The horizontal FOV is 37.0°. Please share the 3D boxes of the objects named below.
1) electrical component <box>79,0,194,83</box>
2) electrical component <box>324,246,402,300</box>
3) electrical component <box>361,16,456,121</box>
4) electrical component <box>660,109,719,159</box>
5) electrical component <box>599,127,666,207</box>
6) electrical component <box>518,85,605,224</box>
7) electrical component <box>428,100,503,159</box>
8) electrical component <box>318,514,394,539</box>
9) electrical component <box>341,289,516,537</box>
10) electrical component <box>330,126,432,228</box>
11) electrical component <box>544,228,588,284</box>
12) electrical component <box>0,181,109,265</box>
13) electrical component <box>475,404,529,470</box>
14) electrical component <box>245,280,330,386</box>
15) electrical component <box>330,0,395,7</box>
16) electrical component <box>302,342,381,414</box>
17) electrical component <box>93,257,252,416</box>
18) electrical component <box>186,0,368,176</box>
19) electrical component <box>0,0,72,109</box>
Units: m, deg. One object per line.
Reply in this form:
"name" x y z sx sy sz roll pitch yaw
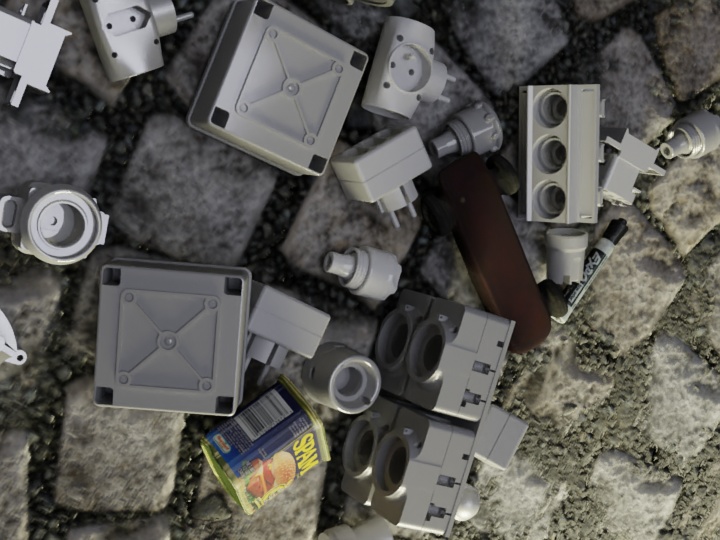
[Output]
"electrical component" -0.162 -0.187 0.796 0.079 0.043 0.077 -24 107 -23
"electrical component" 0.000 0.000 0.909 0.062 0.043 0.043 15 90 -28
"electrical component" 0.047 -0.164 0.910 0.079 0.044 0.077 16 90 -29
"electrical component" 0.326 -0.130 1.064 0.062 0.043 0.043 -28 109 -21
"electrical component" 0.245 -0.098 1.026 0.081 0.042 0.063 24 87 -28
"electrical component" 0.187 -0.107 0.980 0.063 0.079 0.121 -11 103 -49
"electrical component" 0.090 -0.117 0.940 0.062 0.048 0.048 -26 108 -16
"electrical component" -0.003 0.242 0.940 0.055 0.045 0.045 -10 102 -26
"electrical component" 0.051 0.116 0.917 0.060 0.105 0.186 18 88 -29
"electrical component" 0.025 -0.073 0.909 0.066 0.047 0.076 -32 111 -21
"electrical component" 0.194 -0.013 1.013 0.040 0.040 0.046 -8 107 -27
"electrical component" -0.220 -0.034 0.779 0.078 0.057 0.058 9 93 -29
"electrical component" 0.104 0.141 0.976 0.077 0.065 0.047 29 82 1
"electrical component" -0.074 0.056 0.875 0.066 0.047 0.076 27 84 -28
"electrical component" -0.013 -0.241 0.834 0.108 0.108 0.060 21 93 -29
"electrical component" -0.014 0.092 0.912 0.055 0.047 0.055 -4 99 -27
"electrical component" -0.141 0.049 0.811 0.109 0.056 0.108 5 96 -2
"electrical component" -0.065 -0.142 0.846 0.109 0.056 0.108 23 86 -29
"electrical component" -0.244 -0.157 0.757 0.064 0.042 0.081 22 86 -27
